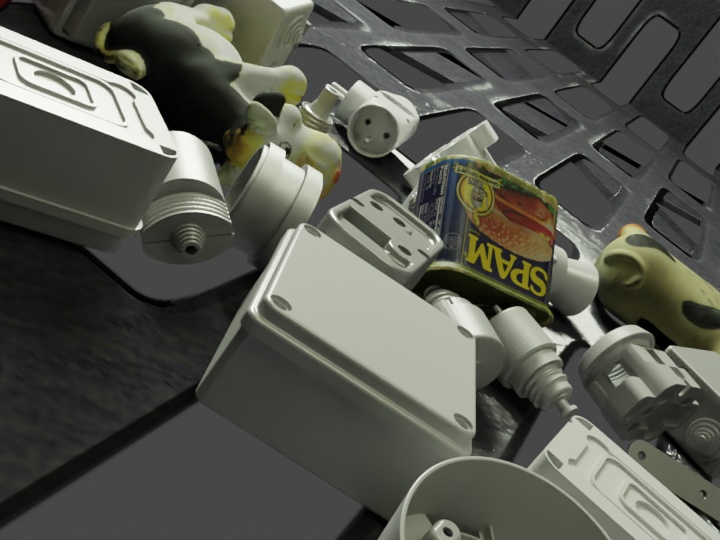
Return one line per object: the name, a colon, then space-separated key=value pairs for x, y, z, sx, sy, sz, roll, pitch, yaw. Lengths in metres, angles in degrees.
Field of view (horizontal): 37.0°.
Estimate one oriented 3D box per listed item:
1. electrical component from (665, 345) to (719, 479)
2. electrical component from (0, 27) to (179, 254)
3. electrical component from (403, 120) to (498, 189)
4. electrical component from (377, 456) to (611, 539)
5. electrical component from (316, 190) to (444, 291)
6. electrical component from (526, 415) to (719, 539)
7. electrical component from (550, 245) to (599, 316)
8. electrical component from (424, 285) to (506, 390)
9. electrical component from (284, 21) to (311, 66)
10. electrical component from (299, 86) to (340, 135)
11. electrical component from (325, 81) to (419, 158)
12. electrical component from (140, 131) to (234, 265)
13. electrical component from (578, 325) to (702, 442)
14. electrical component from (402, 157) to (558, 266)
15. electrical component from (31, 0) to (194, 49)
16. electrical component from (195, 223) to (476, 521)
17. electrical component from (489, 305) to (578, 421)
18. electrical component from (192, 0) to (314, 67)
electrical component: x=0.255 y=0.104 z=0.775 sx=0.100 sy=0.048 sz=0.099 roll=10 pitch=33 yaw=-50
electrical component: x=-0.148 y=-0.061 z=0.481 sx=0.113 sy=0.057 sz=0.078 roll=19 pitch=25 yaw=-36
electrical component: x=0.083 y=-0.074 z=0.861 sx=0.057 sy=0.078 sz=0.058 roll=56 pitch=19 yaw=-6
electrical component: x=0.048 y=0.121 z=0.386 sx=0.099 sy=0.064 sz=0.099 roll=31 pitch=21 yaw=-13
electrical component: x=0.000 y=0.000 z=0.580 sx=0.054 sy=0.059 sz=0.095 roll=38 pitch=21 yaw=6
electrical component: x=0.115 y=0.129 z=0.484 sx=0.113 sy=0.057 sz=0.078 roll=41 pitch=21 yaw=14
electrical component: x=0.149 y=0.005 z=0.826 sx=0.055 sy=0.045 sz=0.045 roll=26 pitch=23 yaw=-25
electrical component: x=0.054 y=0.035 z=0.617 sx=0.040 sy=0.040 sz=0.078 roll=24 pitch=24 yaw=-30
electrical component: x=-0.122 y=-0.222 z=0.867 sx=0.150 sy=0.061 sz=0.089 roll=10 pitch=32 yaw=-49
electrical component: x=-0.035 y=-0.098 z=0.734 sx=0.035 sy=0.061 sz=0.035 roll=31 pitch=21 yaw=-13
electrical component: x=0.005 y=-0.131 z=0.897 sx=0.079 sy=0.043 sz=0.077 roll=37 pitch=20 yaw=3
electrical component: x=-0.088 y=-0.031 z=0.531 sx=0.043 sy=0.043 sz=0.081 roll=24 pitch=24 yaw=-29
electrical component: x=0.182 y=0.074 z=0.713 sx=0.078 sy=0.058 sz=0.057 roll=13 pitch=33 yaw=-45
electrical component: x=0.084 y=-0.027 z=0.789 sx=0.100 sy=0.048 sz=0.099 roll=25 pitch=23 yaw=-28
electrical component: x=-0.157 y=-0.177 z=0.712 sx=0.096 sy=0.061 sz=0.061 roll=13 pitch=30 yaw=-46
electrical component: x=-0.006 y=0.043 z=0.482 sx=0.109 sy=0.056 sz=0.108 roll=34 pitch=21 yaw=-7
electrical component: x=0.102 y=0.057 z=0.644 sx=0.040 sy=0.040 sz=0.078 roll=9 pitch=36 yaw=-51
electrical component: x=-0.091 y=-0.176 z=0.766 sx=0.100 sy=0.099 sz=0.048 roll=40 pitch=33 yaw=10
